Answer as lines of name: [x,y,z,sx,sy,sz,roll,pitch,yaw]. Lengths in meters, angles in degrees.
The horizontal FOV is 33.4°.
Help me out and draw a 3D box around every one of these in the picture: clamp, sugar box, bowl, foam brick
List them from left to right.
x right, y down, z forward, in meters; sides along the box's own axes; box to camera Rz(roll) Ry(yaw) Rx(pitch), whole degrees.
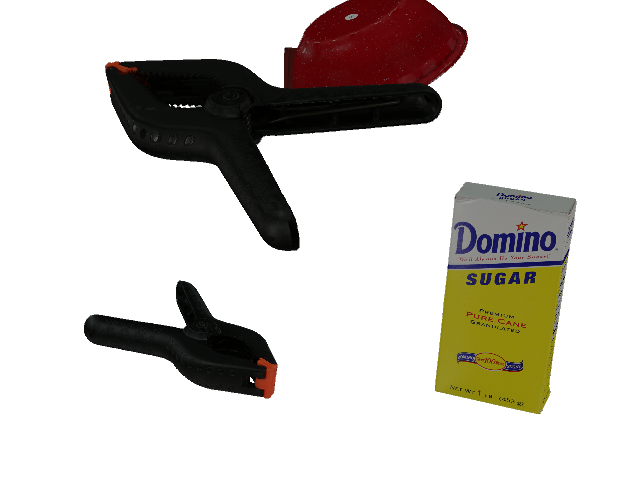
clamp: [-0.099,0.081,0.900,0.172,0.039,0.120,21,34,24]
clamp: [-0.042,-0.076,0.651,0.210,0.036,0.164,26,46,33]
foam brick: [0.002,-0.171,1.101,0.078,0.051,0.053,2,10,-5]
bowl: [0.038,-0.164,0.891,0.162,0.055,0.162,-20,28,11]
sugar box: [0.148,0.047,0.868,0.093,0.176,0.048,10,24,19]
